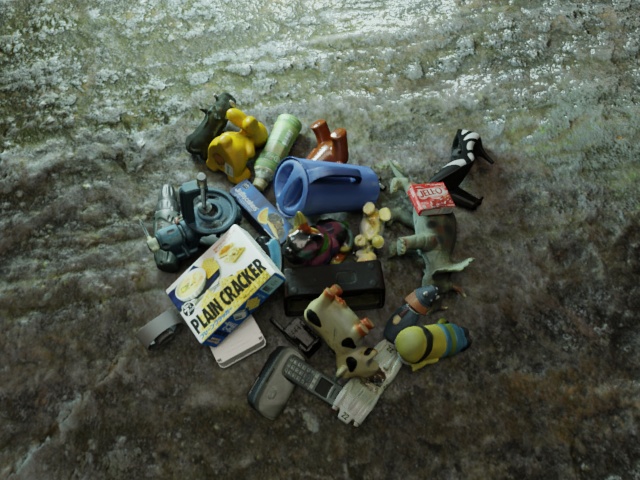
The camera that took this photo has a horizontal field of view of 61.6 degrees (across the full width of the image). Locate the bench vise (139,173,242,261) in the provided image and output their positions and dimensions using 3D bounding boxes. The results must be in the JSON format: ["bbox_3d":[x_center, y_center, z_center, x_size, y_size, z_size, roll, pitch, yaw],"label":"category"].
[{"bbox_3d":[-0.272,-0.057,1.150,0.224,0.240,0.129,-13,63,-17],"label":"bench vise"}]

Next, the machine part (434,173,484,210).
[{"bbox_3d":[0.338,-0.116,1.345,0.139,0.039,0.084,25,59,14],"label":"machine part"}]

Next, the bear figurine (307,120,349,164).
[{"bbox_3d":[-0.026,-0.193,1.343,0.196,0.131,0.120,-33,43,-18],"label":"bear figurine"}]

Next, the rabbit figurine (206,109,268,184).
[{"bbox_3d":[-0.203,-0.255,1.374,0.122,0.162,0.173,29,50,27],"label":"rabbit figurine"}]

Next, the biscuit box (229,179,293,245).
[{"bbox_3d":[-0.139,-0.058,1.313,0.059,0.062,0.203,-39,70,-17],"label":"biscuit box"}]

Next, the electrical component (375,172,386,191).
[{"bbox_3d":[0.121,-0.148,1.372,0.094,0.021,0.063,41,72,17],"label":"electrical component"}]

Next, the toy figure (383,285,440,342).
[{"bbox_3d":[0.200,0.157,1.179,0.058,0.064,0.154,38,98,16],"label":"toy figure"}]

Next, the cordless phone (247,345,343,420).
[{"bbox_3d":[-0.048,0.324,1.130,0.184,0.088,0.146,33,68,-5],"label":"cordless phone"}]

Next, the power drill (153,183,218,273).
[{"bbox_3d":[-0.302,-0.035,1.297,0.207,0.086,0.232,4,66,-1],"label":"power drill"}]

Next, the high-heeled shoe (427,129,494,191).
[{"bbox_3d":[0.324,-0.209,1.339,0.249,0.086,0.145,-22,56,-30],"label":"high-heeled shoe"}]

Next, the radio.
[{"bbox_3d":[0.030,0.108,1.193,0.230,0.131,0.073,-6,64,-2],"label":"radio"}]

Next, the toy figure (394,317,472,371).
[{"bbox_3d":[0.241,0.213,1.144,0.180,0.089,0.082,-3,39,-23],"label":"toy figure"}]

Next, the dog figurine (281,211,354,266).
[{"bbox_3d":[-0.002,-0.004,1.200,0.191,0.219,0.108,-37,73,-14],"label":"dog figurine"}]

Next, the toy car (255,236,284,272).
[{"bbox_3d":[-0.146,0.062,1.233,0.162,0.102,0.109,-15,67,18],"label":"toy car"}]

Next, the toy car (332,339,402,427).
[{"bbox_3d":[0.105,0.300,1.133,0.074,0.056,0.202,34,61,16],"label":"toy car"}]

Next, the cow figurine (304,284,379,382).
[{"bbox_3d":[0.045,0.200,1.092,0.127,0.085,0.195,-44,84,22],"label":"cow figurine"}]

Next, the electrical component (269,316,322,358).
[{"bbox_3d":[-0.054,0.202,1.184,0.119,0.074,0.048,40,72,21],"label":"electrical component"}]

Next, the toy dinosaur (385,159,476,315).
[{"bbox_3d":[0.258,-0.036,1.271,0.192,0.131,0.405,8,60,-9],"label":"toy dinosaur"}]

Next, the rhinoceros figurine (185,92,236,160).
[{"bbox_3d":[-0.287,-0.300,1.404,0.073,0.112,0.190,29,77,16],"label":"rhinoceros figurine"}]

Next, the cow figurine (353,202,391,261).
[{"bbox_3d":[0.116,0.001,1.274,0.068,0.098,0.167,14,85,3],"label":"cow figurine"}]
